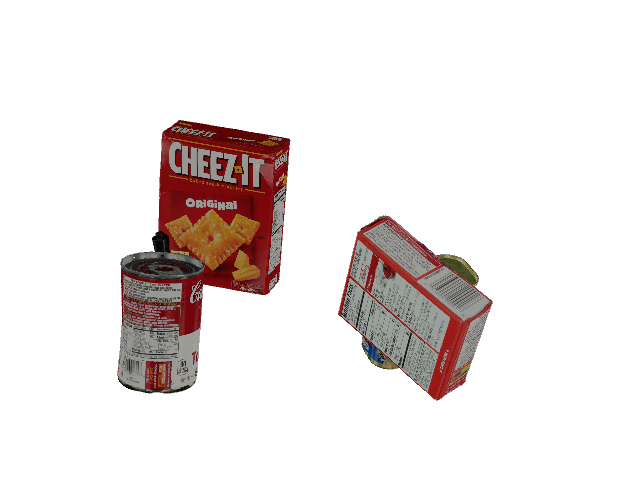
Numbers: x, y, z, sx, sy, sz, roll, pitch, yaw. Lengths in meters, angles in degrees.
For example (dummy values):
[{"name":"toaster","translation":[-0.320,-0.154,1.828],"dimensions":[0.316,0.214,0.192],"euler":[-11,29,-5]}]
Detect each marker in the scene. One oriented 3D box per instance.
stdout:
[{"name":"marker","translation":[-0.171,0.046,1.189],"dimensions":[0.020,0.121,0.020],"euler":[-4,23,1]}]

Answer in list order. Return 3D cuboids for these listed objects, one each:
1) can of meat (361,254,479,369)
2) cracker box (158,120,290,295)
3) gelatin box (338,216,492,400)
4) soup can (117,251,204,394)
[{"name":"can of meat","translation":[0.090,0.067,0.992],"dimensions":[0.102,0.084,0.057],"euler":[-8,33,-19]},{"name":"cracker box","translation":[-0.135,-0.043,1.457],"dimensions":[0.164,0.214,0.072],"euler":[11,24,12]},{"name":"gelatin box","translation":[0.054,0.040,0.633],"dimensions":[0.030,0.073,0.089],"euler":[-28,55,-33]},{"name":"soup can","translation":[-0.132,0.067,0.879],"dimensions":[0.068,0.102,0.068],"euler":[5,14,-1]}]
